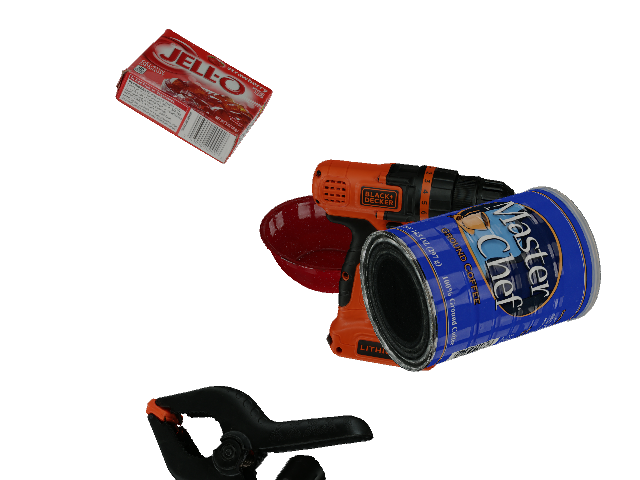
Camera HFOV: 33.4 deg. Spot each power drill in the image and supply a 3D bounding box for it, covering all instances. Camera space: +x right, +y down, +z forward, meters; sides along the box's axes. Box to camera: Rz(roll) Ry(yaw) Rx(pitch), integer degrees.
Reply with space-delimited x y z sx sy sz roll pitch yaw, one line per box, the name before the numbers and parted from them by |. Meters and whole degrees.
power drill | 0.080 0.021 0.974 0.184 0.188 0.057 8 19 15

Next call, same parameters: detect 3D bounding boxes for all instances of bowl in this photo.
bowl | 0.013 0.011 1.183 0.162 0.055 0.162 2 32 -1

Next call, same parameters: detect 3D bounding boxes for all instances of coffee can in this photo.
coffee can | 0.113 0.026 0.769 0.140 0.103 0.103 -15 6 -22

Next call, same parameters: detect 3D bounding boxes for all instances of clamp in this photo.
clamp | -0.055 0.162 0.745 0.172 0.120 0.039 12 -18 31

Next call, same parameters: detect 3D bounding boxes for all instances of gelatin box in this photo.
gelatin box | -0.086 -0.102 0.736 0.089 0.030 0.073 31 37 -2

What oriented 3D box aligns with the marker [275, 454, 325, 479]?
marker | -0.028 0.119 0.417 0.020 0.020 0.121 0 20 25
